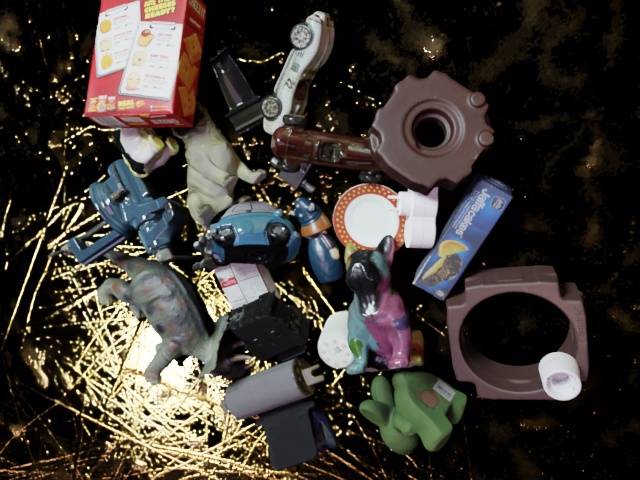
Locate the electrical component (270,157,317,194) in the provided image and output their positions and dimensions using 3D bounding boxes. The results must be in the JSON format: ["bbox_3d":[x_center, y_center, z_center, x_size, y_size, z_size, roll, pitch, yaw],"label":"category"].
[{"bbox_3d":[-0.038,-0.123,0.913,0.094,0.021,0.063,38,115,7],"label":"electrical component"}]

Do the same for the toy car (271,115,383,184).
[{"bbox_3d":[0.024,-0.140,0.842,0.202,0.053,0.089,8,111,-9],"label":"toy car"}]

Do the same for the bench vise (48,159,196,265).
[{"bbox_3d":[-0.369,-0.021,0.993,0.241,0.129,0.223,-32,88,7],"label":"bench vise"}]

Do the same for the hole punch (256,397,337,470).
[{"bbox_3d":[-0.040,0.374,1.051,0.142,0.092,0.116,-28,67,27],"label":"hole punch"}]

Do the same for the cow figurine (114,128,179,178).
[{"bbox_3d":[-0.335,-0.197,0.959,0.098,0.068,0.167,-39,81,24],"label":"cow figurine"}]

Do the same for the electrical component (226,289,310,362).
[{"bbox_3d":[-0.086,0.165,0.982,0.115,0.058,0.134,-29,120,29],"label":"electrical component"}]

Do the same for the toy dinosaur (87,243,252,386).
[{"bbox_3d":[-0.292,0.128,1.034,0.192,0.131,0.404,-36,89,12],"label":"toy dinosaur"}]

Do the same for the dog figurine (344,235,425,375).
[{"bbox_3d":[0.101,0.107,0.891,0.109,0.191,0.219,-10,76,25],"label":"dog figurine"}]

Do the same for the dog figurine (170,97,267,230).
[{"bbox_3d":[-0.210,-0.132,0.939,0.191,0.121,0.172,49,113,14],"label":"dog figurine"}]

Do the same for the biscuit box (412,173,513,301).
[{"bbox_3d":[0.222,-0.005,0.843,0.059,0.063,0.202,30,114,6],"label":"biscuit box"}]

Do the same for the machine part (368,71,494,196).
[{"bbox_3d":[0.161,-0.155,0.783,0.179,0.056,0.179,0,84,3],"label":"machine part"}]

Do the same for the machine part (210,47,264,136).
[{"bbox_3d":[-0.140,-0.249,0.899,0.084,0.039,0.138,-18,102,28],"label":"machine part"}]

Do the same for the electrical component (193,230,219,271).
[{"bbox_3d":[-0.188,0.011,0.985,0.102,0.078,0.045,-17,124,28],"label":"electrical component"}]

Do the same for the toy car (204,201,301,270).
[{"bbox_3d":[-0.117,-0.014,0.927,0.162,0.103,0.109,1,146,-12],"label":"toy car"}]

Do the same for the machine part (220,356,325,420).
[{"bbox_3d":[-0.098,0.286,1.037,0.243,0.079,0.079,-25,98,25],"label":"machine part"}]

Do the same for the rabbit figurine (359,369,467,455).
[{"bbox_3d":[0.148,0.316,0.947,0.159,0.121,0.170,31,129,10],"label":"rabbit figurine"}]

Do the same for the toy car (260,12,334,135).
[{"bbox_3d":[-0.033,-0.256,0.841,0.056,0.073,0.201,33,115,10],"label":"toy car"}]

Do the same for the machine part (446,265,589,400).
[{"bbox_3d":[0.309,0.145,0.851,0.201,0.087,0.201,-6,104,20],"label":"machine part"}]

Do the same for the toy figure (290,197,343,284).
[{"bbox_3d":[-0.004,-0.002,0.923,0.064,0.058,0.154,-16,97,18],"label":"toy figure"}]
